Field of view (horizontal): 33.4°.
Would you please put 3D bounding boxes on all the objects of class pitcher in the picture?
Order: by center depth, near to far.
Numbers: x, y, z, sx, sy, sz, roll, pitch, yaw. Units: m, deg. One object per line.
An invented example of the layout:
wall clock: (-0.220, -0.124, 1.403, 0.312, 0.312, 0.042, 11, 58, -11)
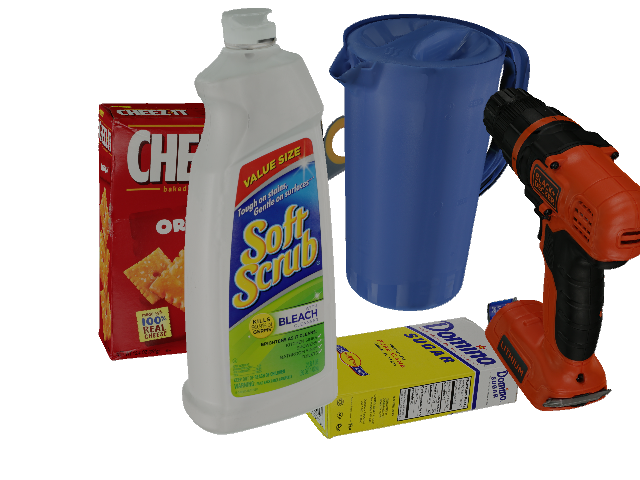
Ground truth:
pitcher: (0.090, -0.067, 0.927, 0.149, 0.243, 0.144, 10, 31, 14)

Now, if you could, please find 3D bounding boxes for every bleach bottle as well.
bleach bottle: (-0.043, -0.013, 0.653, 0.102, 0.251, 0.068, -12, 21, -23)

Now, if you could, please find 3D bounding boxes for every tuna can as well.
tuna can: (0.220, 0.111, 1.244, 0.034, 0.086, 0.086, -12, -3, 15)

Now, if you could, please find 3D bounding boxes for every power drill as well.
power drill: (0.154, 0.006, 0.728, 0.057, 0.188, 0.184, -10, 34, -12)

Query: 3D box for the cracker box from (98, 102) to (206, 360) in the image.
cracker box: (-0.109, -0.009, 0.936, 0.164, 0.214, 0.072, -3, 19, -21)

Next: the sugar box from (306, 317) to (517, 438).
sugar box: (0.068, 0.111, 0.892, 0.176, 0.048, 0.093, -10, 26, -21)

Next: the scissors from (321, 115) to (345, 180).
scissors: (0.004, -0.048, 1.092, 0.096, 0.202, 0.016, -4, -11, -2)
